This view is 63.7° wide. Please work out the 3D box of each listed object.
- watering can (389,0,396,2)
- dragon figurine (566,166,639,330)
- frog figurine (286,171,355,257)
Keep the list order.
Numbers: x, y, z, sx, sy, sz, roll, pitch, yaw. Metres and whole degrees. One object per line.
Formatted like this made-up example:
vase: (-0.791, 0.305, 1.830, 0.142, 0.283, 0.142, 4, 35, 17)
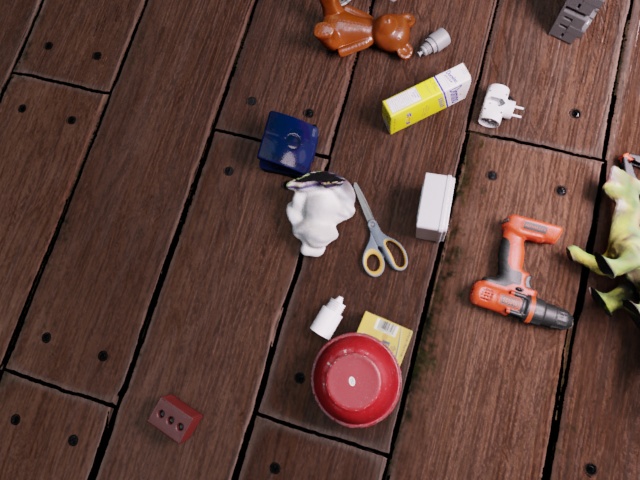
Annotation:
watering can: (0.297, -0.627, 1.103, 0.225, 0.103, 0.350, 23, 80, 11)
dragon figurine: (0.592, 0.057, 0.874, 0.243, 0.120, 0.416, -23, 70, -6)
frog figurine: (0.003, -0.051, 1.021, 0.137, 0.125, 0.157, -7, 113, -3)
